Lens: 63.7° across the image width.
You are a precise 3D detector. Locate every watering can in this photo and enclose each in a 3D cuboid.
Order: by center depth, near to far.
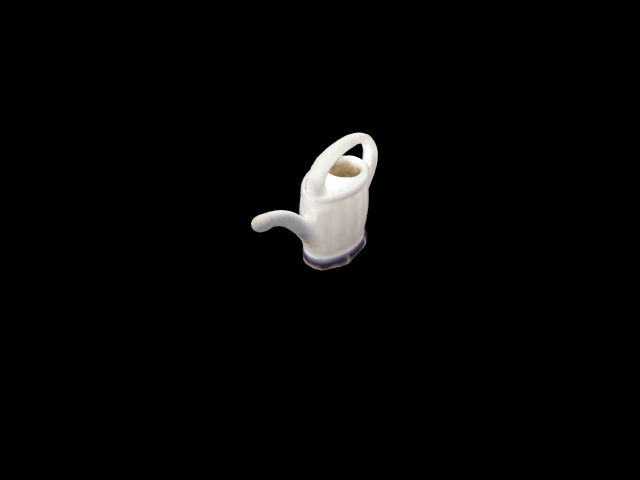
[{"bbox_3d":[0.003,-0.043,0.850,0.104,0.219,0.354,21,42,26],"label":"watering can"}]
